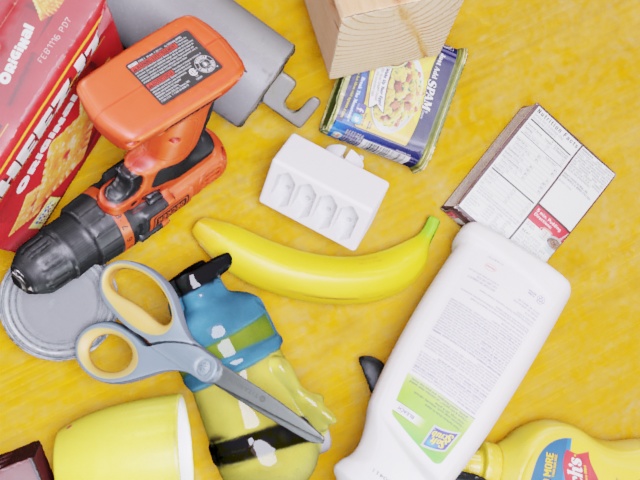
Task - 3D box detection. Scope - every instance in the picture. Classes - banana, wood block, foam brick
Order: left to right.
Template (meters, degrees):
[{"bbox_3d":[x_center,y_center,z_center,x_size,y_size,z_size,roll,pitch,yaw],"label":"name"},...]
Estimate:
[{"bbox_3d":[-0.217,0.180,0.759,0.053,0.078,0.051,-22,93,-12],"label":"foam brick"},{"bbox_3d":[0.000,0.017,0.824,0.197,0.037,0.069,0,61,-14],"label":"banana"},{"bbox_3d":[0.023,-0.236,0.770,0.090,0.091,0.206,-14,74,-11],"label":"wood block"}]

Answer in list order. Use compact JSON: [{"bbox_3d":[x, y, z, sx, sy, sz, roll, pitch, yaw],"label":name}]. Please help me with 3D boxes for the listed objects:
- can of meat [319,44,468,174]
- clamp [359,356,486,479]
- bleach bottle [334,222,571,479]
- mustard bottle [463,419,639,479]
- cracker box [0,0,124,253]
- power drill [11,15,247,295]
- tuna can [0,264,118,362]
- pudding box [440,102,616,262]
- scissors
[{"bbox_3d":[0.055,-0.114,0.822,0.084,0.057,0.102,20,85,-8],"label":"can of meat"},{"bbox_3d":[0.065,0.211,0.804,0.210,0.036,0.164,37,87,15],"label":"clamp"},{"bbox_3d":[0.081,0.111,0.783,0.102,0.068,0.250,33,69,12],"label":"bleach bottle"},{"bbox_3d":[0.195,0.194,0.846,0.191,0.058,0.096,13,91,-10],"label":"mustard bottle"},{"bbox_3d":[-0.195,-0.079,0.694,0.072,0.214,0.164,31,84,-4],"label":"cracker box"},{"bbox_3d":[-0.126,-0.052,0.707,0.057,0.188,0.184,45,61,7],"label":"power drill"},{"bbox_3d":[-0.191,0.045,0.786,0.086,0.034,0.086,0,90,-11],"label":"tuna can"},{"bbox_3d":[0.167,-0.039,0.852,0.090,0.039,0.113,41,81,-7],"label":"pudding box"},{"bbox_3d":[-0.095,0.097,0.736,0.096,0.016,0.202,-47,70,6],"label":"scissors"}]
